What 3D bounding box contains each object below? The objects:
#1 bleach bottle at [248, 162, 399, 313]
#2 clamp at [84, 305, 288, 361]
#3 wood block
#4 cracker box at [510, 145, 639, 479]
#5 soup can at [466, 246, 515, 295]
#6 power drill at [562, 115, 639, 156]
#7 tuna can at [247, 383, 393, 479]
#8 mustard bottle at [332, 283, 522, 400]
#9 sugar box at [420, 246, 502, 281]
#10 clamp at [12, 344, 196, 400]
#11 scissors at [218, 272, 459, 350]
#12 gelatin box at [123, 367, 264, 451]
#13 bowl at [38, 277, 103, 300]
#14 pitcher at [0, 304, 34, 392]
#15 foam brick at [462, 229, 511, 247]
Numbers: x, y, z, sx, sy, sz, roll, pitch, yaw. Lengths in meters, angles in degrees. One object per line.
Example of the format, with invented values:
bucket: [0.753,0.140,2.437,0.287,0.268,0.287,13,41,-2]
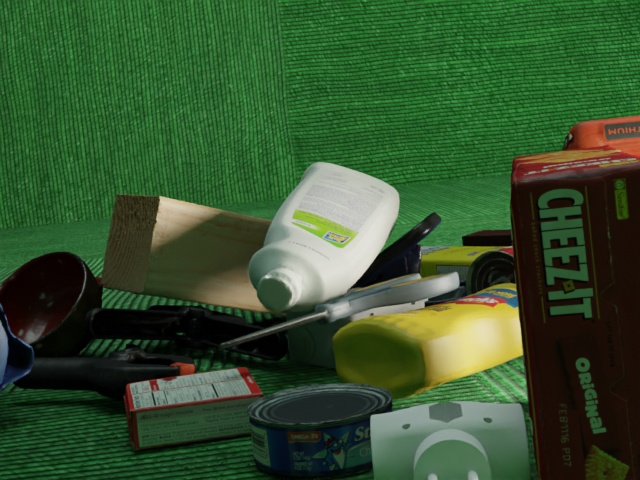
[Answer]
bleach bottle: [-0.006,0.001,0.901,0.102,0.068,0.250,17,21,11]
clamp: [-0.102,0.079,0.944,0.164,0.036,0.210,8,-1,4]
wood block: [-0.092,0.020,1.019,0.205,0.090,0.091,12,-5,-36]
cracker box: [0.145,0.035,0.587,0.072,0.164,0.213,-7,6,12]
soup can: [0.189,0.036,0.974,0.069,0.068,0.102,0,8,42]
power drill: [0.279,-0.014,0.872,0.184,0.187,0.057,-4,-31,4]
tuna can: [0.002,0.111,0.626,0.086,0.034,0.086,-6,6,0]
mustard bottle: [0.109,0.069,0.792,0.191,0.058,0.096,-10,2,-38]
sugar box: [0.146,0.032,1.154,0.093,0.048,0.177,-11,9,-38]
clamp: [-0.160,0.103,0.823,0.120,0.039,0.172,-10,4,-34]
scissors: [0.026,0.048,0.769,0.096,0.016,0.201,-12,2,38]
gelatin box: [-0.085,0.113,0.714,0.089,0.030,0.073,-7,8,-12]
bowl: [-0.298,0.077,1.114,0.162,0.055,0.162,-6,6,0]
pitcher: [-0.330,0.075,0.839,0.145,0.149,0.243,-41,14,-16]
foam brick: [0.209,0.016,1.208,0.078,0.053,0.051,-3,7,37]
